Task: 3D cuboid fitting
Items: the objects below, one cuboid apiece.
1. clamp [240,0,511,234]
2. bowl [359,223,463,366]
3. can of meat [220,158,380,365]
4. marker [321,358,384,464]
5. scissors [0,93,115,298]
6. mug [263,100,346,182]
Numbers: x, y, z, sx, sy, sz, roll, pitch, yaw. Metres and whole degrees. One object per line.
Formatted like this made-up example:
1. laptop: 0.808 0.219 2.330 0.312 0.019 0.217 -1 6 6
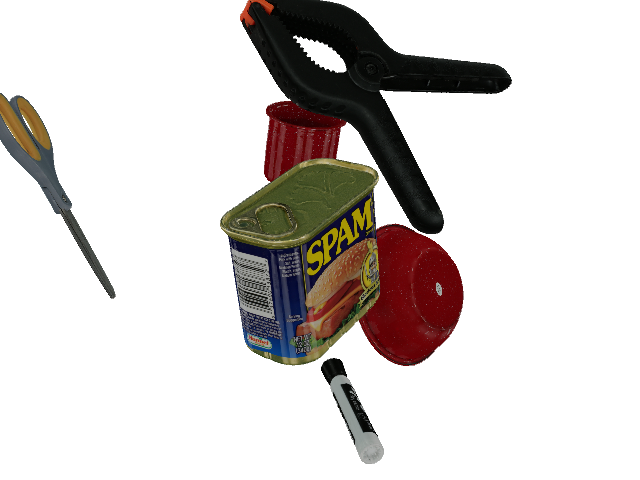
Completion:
1. clamp: 0.032 -0.107 0.777 0.210 0.164 0.036 26 -32 -9
2. bowl: 0.110 0.057 1.186 0.055 0.162 0.161 -12 -9 44
3. can of meat: -0.007 0.012 0.623 0.058 0.084 0.101 14 34 31
4. marker: 0.023 0.130 0.836 0.020 0.020 0.121 0 27 -16
5. scissors: -0.232 -0.048 0.943 0.016 0.201 0.096 -26 24 9
6. mug: -0.017 -0.112 1.240 0.093 0.081 0.117 17 26 17
